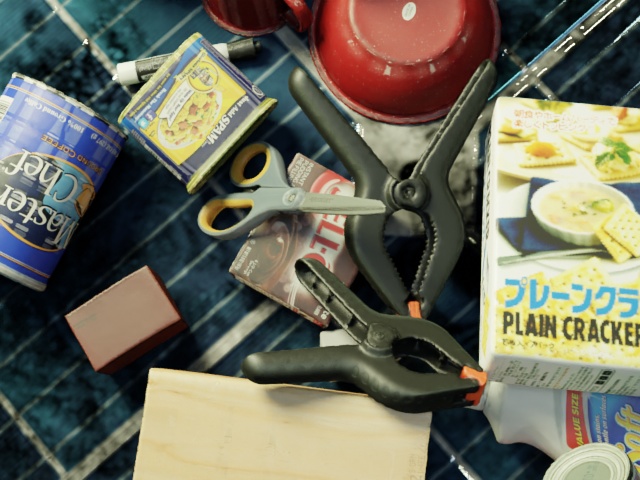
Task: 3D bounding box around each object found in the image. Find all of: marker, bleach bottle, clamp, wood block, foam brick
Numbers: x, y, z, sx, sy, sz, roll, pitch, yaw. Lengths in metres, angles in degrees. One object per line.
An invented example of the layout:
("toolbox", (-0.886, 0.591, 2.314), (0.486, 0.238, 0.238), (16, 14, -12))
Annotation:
("marker", (-0.108, -0.149, 0.888), (0.121, 0.020, 0.020), (-12, 81, 0))
("bleach bottle", (0.228, 0.152, 0.808), (0.251, 0.068, 0.102), (14, 89, 8))
("clamp", (0.073, -0.042, 0.821), (0.164, 0.036, 0.210), (-11, 91, -9))
("clamp", (0.038, 0.072, 0.778), (0.171, 0.039, 0.120), (15, 52, 1))
("wood block", (-0.025, 0.153, 0.803), (0.206, 0.091, 0.090), (7, 83, 4))
("foam brick", (-0.151, 0.064, 0.842), (0.078, 0.051, 0.053), (-31, 80, -3))

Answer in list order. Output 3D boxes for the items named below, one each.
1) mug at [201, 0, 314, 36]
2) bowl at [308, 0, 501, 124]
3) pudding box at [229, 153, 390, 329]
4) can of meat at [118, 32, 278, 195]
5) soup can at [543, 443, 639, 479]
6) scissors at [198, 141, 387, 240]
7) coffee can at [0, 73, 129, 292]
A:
("mug", (-0.050, -0.214, 0.863), (0.093, 0.081, 0.117), (-41, 82, -4))
("bowl", (0.069, -0.178, 0.867), (0.162, 0.055, 0.162), (0, 82, 2))
("pudding box", (-0.006, 0.001, 0.851), (0.090, 0.039, 0.113), (29, 84, 5))
("can of meat", (-0.099, -0.101, 0.852), (0.084, 0.057, 0.102), (43, 90, -2))
("soup can", (0.209, 0.203, 0.759), (0.068, 0.068, 0.102), (-34, 113, -3))
("scissors", (-0.018, -0.045, 0.811), (0.202, 0.016, 0.096), (-12, 54, 42))
("coffee can", (-0.228, -0.044, 0.835), (0.103, 0.103, 0.140), (27, 83, 6))
